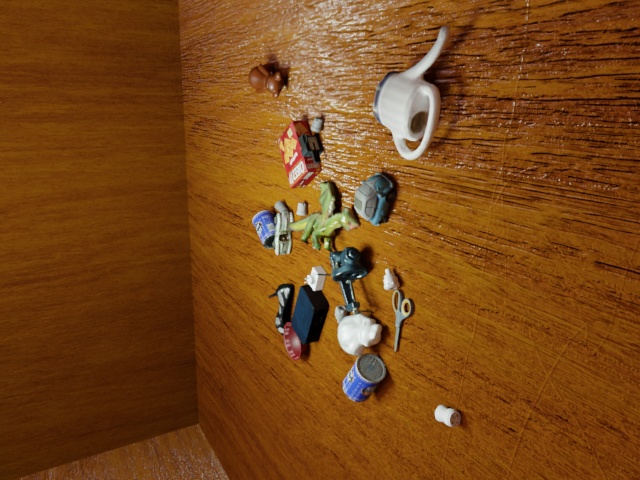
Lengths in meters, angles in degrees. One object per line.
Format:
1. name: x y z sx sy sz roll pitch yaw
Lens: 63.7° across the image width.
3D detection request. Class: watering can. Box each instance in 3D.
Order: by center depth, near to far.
1. watering can: 0.240 -0.386 1.337 0.228 0.104 0.341 44 133 49

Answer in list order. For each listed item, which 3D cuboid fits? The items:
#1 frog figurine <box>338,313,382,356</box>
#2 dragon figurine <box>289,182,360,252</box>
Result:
1. frog figurine: 0.129 0.308 1.675 0.159 0.122 0.138 -10 61 71
2. dragon figurine: 0.006 -0.094 1.868 0.415 0.122 0.241 32 106 53
